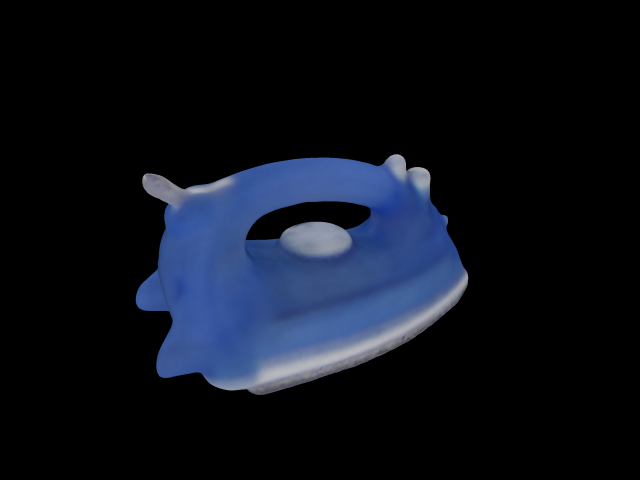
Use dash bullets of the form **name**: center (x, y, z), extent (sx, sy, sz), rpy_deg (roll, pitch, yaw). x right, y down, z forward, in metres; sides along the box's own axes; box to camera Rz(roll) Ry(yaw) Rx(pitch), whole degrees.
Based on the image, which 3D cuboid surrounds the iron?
- **iron**: center (0.004, 0.001, 0.400), extent (0.259, 0.141, 0.118), rpy_deg (-13, 32, -22)
